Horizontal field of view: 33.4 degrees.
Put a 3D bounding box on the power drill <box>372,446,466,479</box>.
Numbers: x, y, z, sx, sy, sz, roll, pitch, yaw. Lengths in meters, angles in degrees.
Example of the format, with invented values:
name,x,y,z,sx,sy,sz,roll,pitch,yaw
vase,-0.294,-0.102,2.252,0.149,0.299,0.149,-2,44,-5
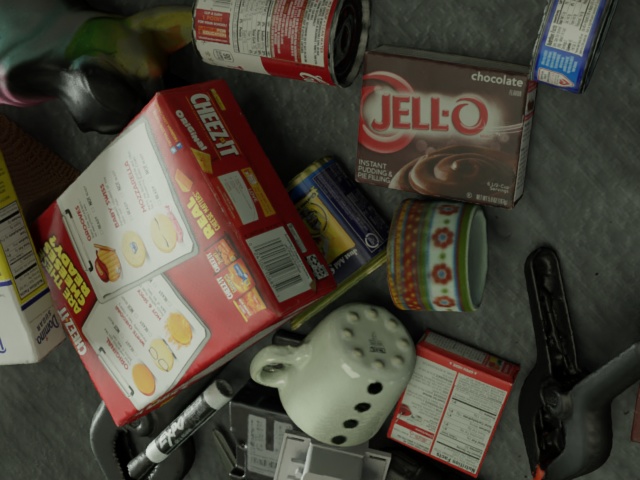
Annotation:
name,x,y,z,sx,sy,sz,roll,pitch,yaw
power drill,0.088,0.266,0.820,0.184,0.057,0.188,33,120,12

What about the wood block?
name,x,y,z,sx,sy,sz,roll,pitch,yaw
wood block,-0.288,0.011,0.862,0.091,0.090,0.206,36,119,5

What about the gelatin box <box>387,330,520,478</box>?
name,x,y,z,sx,sy,sz,roll,pitch,yaw
gelatin box,0.096,0.119,0.776,0.073,0.030,0.089,22,119,14

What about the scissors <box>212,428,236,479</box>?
name,x,y,z,sx,sy,sz,roll,pitch,yaw
scissors,-0.028,0.247,0.886,0.096,0.016,0.202,-3,108,22

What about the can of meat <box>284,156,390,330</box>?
name,x,y,z,sx,sy,sz,roll,pitch,yaw
can of meat,-0.005,0.001,0.758,0.102,0.057,0.084,-39,90,30

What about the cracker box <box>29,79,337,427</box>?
name,x,y,z,sx,sy,sz,roll,pitch,yaw
cracker box,-0.106,0.014,0.748,0.214,0.071,0.164,-36,80,42

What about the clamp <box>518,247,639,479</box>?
name,x,y,z,sx,sy,sz,roll,pitch,yaw
clamp,0.164,0.092,0.720,0.120,0.039,0.172,-121,34,-44

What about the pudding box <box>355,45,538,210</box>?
name,x,y,z,sx,sy,sz,roll,pitch,yaw
pudding box,0.082,-0.076,0.701,0.114,0.039,0.090,11,113,19

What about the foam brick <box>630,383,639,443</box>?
name,x,y,z,sx,sy,sz,roll,pitch,yaw
foam brick,0.235,0.092,0.694,0.051,0.053,0.078,10,114,19

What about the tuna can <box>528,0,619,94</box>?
name,x,y,z,sx,sy,sz,roll,pitch,yaw
tuna can,0.152,-0.130,0.624,0.034,0.086,0.086,20,116,13

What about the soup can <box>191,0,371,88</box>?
name,x,y,z,sx,sy,sz,roll,pitch,yaw
soup can,-0.026,-0.142,0.705,0.102,0.068,0.068,12,114,19

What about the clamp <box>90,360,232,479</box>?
name,x,y,z,sx,sy,sz,roll,pitch,yaw
clamp,-0.136,0.139,0.878,0.165,0.036,0.210,7,111,19

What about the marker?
name,x,y,z,sx,sy,sz,roll,pitch,yaw
marker,-0.113,0.153,0.847,0.020,0.020,0.121,46,114,1

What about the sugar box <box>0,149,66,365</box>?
name,x,y,z,sx,sy,sz,roll,pitch,yaw
sugar box,-0.255,0.005,0.768,0.093,0.048,0.176,-6,112,24
